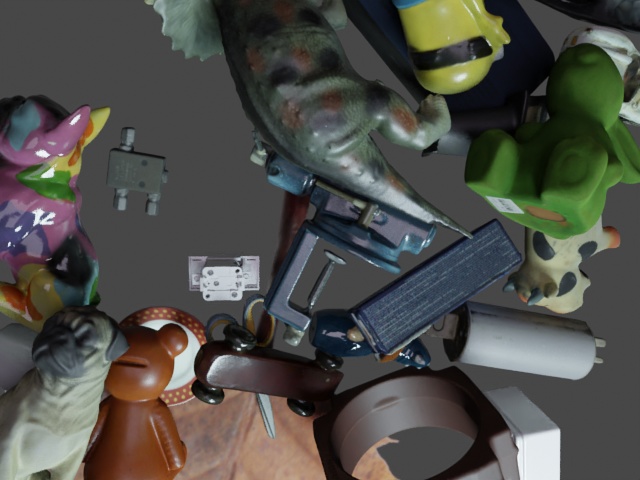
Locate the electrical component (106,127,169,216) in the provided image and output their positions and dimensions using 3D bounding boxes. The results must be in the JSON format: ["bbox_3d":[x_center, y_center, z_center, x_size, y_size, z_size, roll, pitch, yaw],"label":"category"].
[{"bbox_3d":[-0.201,-0.076,0.597,0.063,0.021,0.094,8,101,-9],"label":"electrical component"}]

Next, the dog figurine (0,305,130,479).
[{"bbox_3d":[-0.279,0.153,0.533,0.173,0.121,0.190,7,75,28],"label":"dog figurine"}]

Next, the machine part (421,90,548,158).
[{"bbox_3d":[0.172,-0.112,0.553,0.139,0.039,0.084,-8,119,-11],"label":"machine part"}]

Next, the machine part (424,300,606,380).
[{"bbox_3d":[0.246,0.125,0.669,0.243,0.079,0.079,10,102,-10],"label":"machine part"}]

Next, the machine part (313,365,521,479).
[{"bbox_3d":[0.104,0.241,0.613,0.201,0.202,0.087,-20,111,-6],"label":"machine part"}]

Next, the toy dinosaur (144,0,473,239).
[{"bbox_3d":[-0.016,-0.145,0.484,0.192,0.131,0.405,-28,84,-19],"label":"toy dinosaur"}]

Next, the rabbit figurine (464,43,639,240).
[{"bbox_3d":[0.245,-0.094,0.505,0.159,0.121,0.170,28,82,-34],"label":"rabbit figurine"}]

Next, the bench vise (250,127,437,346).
[{"bbox_3d":[-0.001,-0.003,0.591,0.223,0.129,0.240,26,95,-9],"label":"bench vise"}]

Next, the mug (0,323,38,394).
[{"bbox_3d":[-0.326,0.150,0.614,0.107,0.081,0.109,33,113,-5],"label":"mug"}]

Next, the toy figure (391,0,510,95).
[{"bbox_3d":[0.104,-0.221,0.489,0.089,0.082,0.180,-23,121,21],"label":"toy figure"}]

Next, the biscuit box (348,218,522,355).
[{"bbox_3d":[0.134,0.052,0.615,0.203,0.059,0.063,-30,86,-15],"label":"biscuit box"}]

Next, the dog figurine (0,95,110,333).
[{"bbox_3d":[-0.272,-0.037,0.551,0.191,0.108,0.219,38,97,-10],"label":"dog figurine"}]

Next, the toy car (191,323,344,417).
[{"bbox_3d":[-0.057,0.154,0.634,0.202,0.053,0.089,20,100,-38],"label":"toy car"}]

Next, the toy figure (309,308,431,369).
[{"bbox_3d":[0.065,0.121,0.653,0.154,0.064,0.057,13,104,-11],"label":"toy figure"}]

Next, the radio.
[{"bbox_3d":[0.135,-0.227,0.576,0.131,0.073,0.229,-43,106,3],"label":"radio"}]

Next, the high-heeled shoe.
[{"bbox_3d":[0.270,-0.242,0.523,0.145,0.249,0.086,44,130,5],"label":"high-heeled shoe"}]

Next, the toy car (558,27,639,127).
[{"bbox_3d":[0.340,-0.177,0.600,0.201,0.056,0.073,10,102,-29],"label":"toy car"}]

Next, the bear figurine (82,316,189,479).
[{"bbox_3d":[-0.207,0.182,0.603,0.120,0.132,0.195,3,85,-8],"label":"bear figurine"}]

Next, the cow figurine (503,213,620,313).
[{"bbox_3d":[0.281,-0.001,0.641,0.127,0.085,0.194,-17,107,-9],"label":"cow figurine"}]
